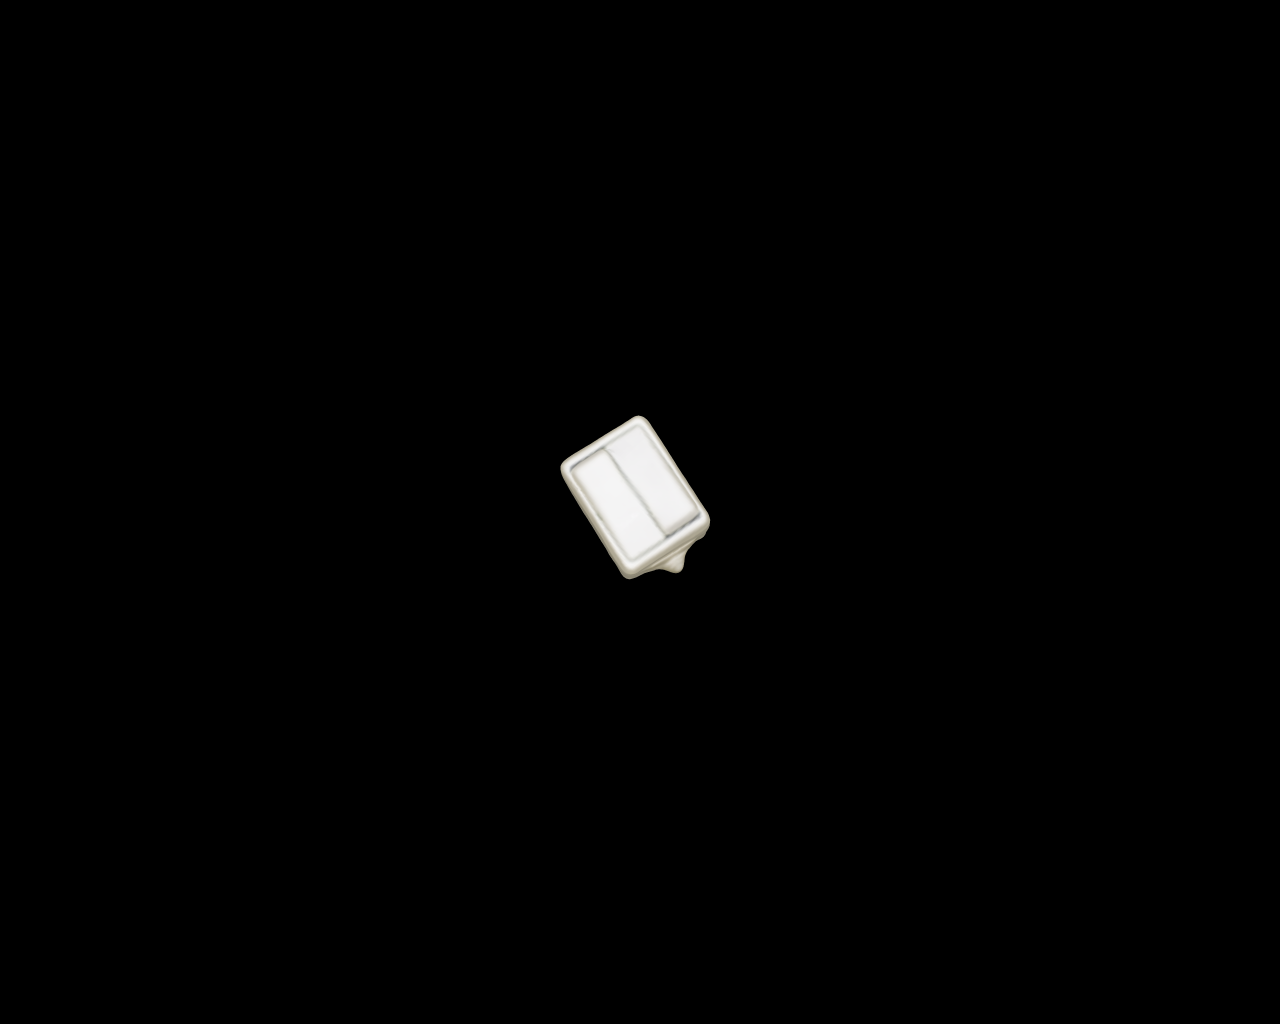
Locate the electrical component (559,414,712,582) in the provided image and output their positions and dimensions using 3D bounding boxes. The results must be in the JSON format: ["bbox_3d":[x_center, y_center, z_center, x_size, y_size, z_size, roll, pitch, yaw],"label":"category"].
[{"bbox_3d":[0.001,-0.003,0.650,0.062,0.096,0.061,-31,-7,-5],"label":"electrical component"}]
